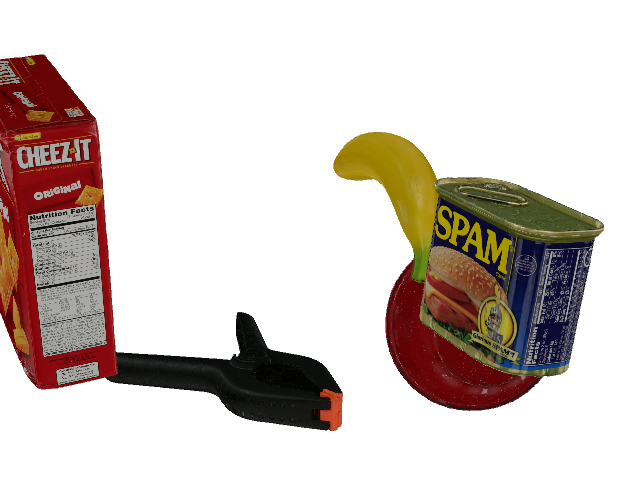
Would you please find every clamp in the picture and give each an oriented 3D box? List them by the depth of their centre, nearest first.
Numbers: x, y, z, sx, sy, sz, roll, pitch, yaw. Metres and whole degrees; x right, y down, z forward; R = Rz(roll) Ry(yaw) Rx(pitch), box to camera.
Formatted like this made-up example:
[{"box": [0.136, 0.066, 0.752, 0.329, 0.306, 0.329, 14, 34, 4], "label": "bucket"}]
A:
[{"box": [-0.056, 0.108, 0.897, 0.210, 0.036, 0.164, 13, 21, 35], "label": "clamp"}]

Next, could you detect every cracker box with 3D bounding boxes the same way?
[{"box": [-0.219, -0.017, 0.828, 0.072, 0.214, 0.164, -12, 30, -23], "label": "cracker box"}]

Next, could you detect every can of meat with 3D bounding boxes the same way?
[{"box": [0.101, 0.018, 0.592, 0.057, 0.084, 0.102, -3, 20, -28], "label": "can of meat"}]

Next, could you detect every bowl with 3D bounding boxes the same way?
[{"box": [0.140, 0.077, 0.929, 0.162, 0.162, 0.055, 0, 6, -4], "label": "bowl"}]

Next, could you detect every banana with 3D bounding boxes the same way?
[{"box": [0.049, -0.045, 0.793, 0.037, 0.070, 0.198, 23, 18, -24], "label": "banana"}]
